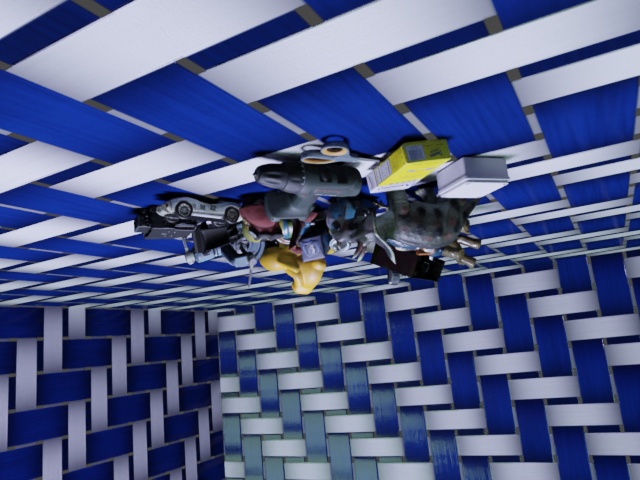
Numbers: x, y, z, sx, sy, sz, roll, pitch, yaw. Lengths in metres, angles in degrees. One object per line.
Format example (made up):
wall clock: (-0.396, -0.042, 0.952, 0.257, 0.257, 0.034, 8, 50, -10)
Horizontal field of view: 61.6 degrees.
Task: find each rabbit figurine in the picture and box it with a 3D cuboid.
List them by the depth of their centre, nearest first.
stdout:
rabbit figurine: (-0.080, 0.068, 1.462, 0.173, 0.122, 0.162, 18, 164, -11)

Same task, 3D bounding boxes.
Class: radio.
radio: (0.252, 0.061, 1.509, 0.131, 0.073, 0.229, 20, -175, 35)

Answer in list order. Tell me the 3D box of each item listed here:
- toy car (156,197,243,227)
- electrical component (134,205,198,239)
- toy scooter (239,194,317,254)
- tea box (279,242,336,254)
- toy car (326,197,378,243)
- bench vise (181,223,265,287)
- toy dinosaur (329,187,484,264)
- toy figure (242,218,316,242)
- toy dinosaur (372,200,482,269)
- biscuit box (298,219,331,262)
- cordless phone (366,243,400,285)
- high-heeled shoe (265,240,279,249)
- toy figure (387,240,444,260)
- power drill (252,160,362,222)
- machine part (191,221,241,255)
toy car: (-0.263, -0.064, 1.195, 0.201, 0.056, 0.074, 5, 171, -38)
electrical component: (-0.365, -0.040, 1.261, 0.134, 0.058, 0.115, 0, 165, -25)
toy scooter: (-0.092, -0.034, 1.219, 0.184, 0.135, 0.075, 0, 169, -20)
tea box: (-0.026, -0.001, 1.567, 0.169, 0.068, 0.098, 1, 167, -27)
toy car: (0.070, -0.058, 1.297, 0.103, 0.109, 0.161, 15, -163, 31)
bench vise: (-0.231, 0.023, 1.376, 0.224, 0.128, 0.241, -9, -160, -24)
toy dinosaur: (0.231, -0.041, 1.195, 0.405, 0.192, 0.131, -1, 170, -17)
toy figure: (-0.099, -0.040, 1.306, 0.180, 0.082, 0.089, -2, -163, -4)
toy dinosaur: (0.292, -0.010, 1.412, 0.199, 0.105, 0.470, 11, 166, 33)
biscuit box: (-0.003, -0.004, 1.389, 0.063, 0.059, 0.203, -12, -168, 14)
cordless phone: (0.188, 0.042, 1.600, 0.089, 0.184, 0.146, -10, 169, 41)
high-heeled shoe: (-0.127, 0.022, 1.594, 0.248, 0.086, 0.145, 8, 164, -32)
toy figure: (0.226, 0.004, 1.270, 0.154, 0.064, 0.058, 20, -153, -7)
power drill: (-0.048, -0.102, 1.075, 0.232, 0.086, 0.207, -3, 161, -24)
machine part: (-0.255, -0.007, 1.288, 0.139, 0.084, 0.039, -6, 175, 30)
